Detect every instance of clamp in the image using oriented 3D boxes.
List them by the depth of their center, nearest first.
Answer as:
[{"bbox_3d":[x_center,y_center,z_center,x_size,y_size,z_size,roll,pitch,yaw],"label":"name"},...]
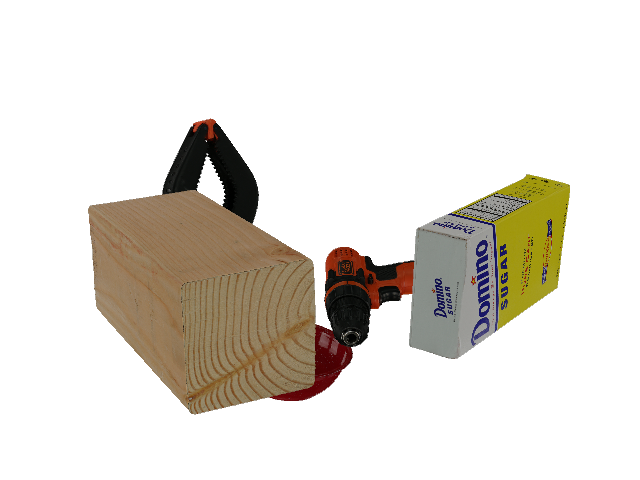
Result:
[{"bbox_3d":[-0.088,-0.005,0.982,0.164,0.210,0.036,1,0,-33],"label":"clamp"}]

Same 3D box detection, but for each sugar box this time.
[{"bbox_3d":[0.130,0.016,0.800,0.048,0.093,0.175,14,24,30],"label":"sugar box"}]

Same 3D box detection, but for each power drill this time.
[{"bbox_3d":[0.097,0.060,1.221,0.187,0.057,0.184,-1,28,-1],"label":"power drill"}]

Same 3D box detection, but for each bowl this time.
[{"bbox_3d":[-0.041,0.159,1.361,0.162,0.055,0.162,5,21,-2],"label":"bowl"}]

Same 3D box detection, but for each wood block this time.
[{"bbox_3d":[-0.089,0.034,0.751,0.090,0.090,0.206,-10,19,-26],"label":"wood block"}]
